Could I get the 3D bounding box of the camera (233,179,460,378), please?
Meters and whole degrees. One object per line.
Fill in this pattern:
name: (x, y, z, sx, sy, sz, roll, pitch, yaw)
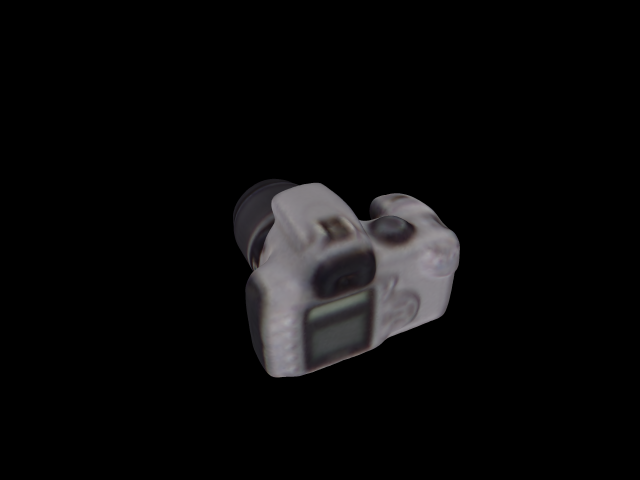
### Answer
camera: (0.004, 0.001, 0.400, 0.143, 0.101, 0.136, -17, 41, -21)
